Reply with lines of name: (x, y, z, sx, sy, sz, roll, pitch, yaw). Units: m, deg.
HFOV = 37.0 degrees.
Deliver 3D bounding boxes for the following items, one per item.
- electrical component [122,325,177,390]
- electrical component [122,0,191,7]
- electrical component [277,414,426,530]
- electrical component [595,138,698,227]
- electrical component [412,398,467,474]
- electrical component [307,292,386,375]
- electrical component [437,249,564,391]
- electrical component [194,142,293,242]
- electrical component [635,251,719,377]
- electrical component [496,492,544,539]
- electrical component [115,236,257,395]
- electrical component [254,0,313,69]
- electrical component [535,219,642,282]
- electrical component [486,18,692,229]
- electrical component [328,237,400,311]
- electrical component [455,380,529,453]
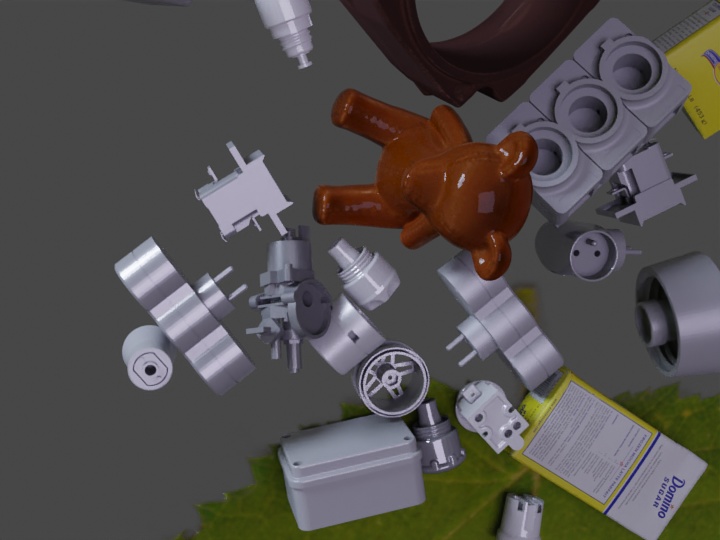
electrical component: (-0.168, 0.072, 0.860, 0.044, 0.065, 0.044, -2, 99, -11)
electrical component: (-0.174, -0.225, 0.807, 0.077, 0.066, 0.047, 7, 101, 15)
electrical component: (-0.008, 0.167, 0.909, 0.113, 0.078, 0.057, -11, 106, -11)
electrical component: (0.245, -0.077, 0.939, 0.081, 0.042, 0.063, -26, 101, -7)
electrical component: (0.064, 0.144, 0.939, 0.048, 0.048, 0.062, -15, 97, -10)
electrical component: (-0.014, 0.054, 0.899, 0.047, 0.055, 0.055, -43, 107, 2)
electrical component: (0.108, 0.052, 0.927, 0.074, 0.052, 0.138, -39, 106, -3)
electrical component: (-0.094, -0.059, 0.865, 0.064, 0.042, 0.081, -32, 105, -2)
electrical component: (0.276, 0.042, 0.937, 0.060, 0.108, 0.108, -11, 103, -4)
electrical component: (0.147, 0.229, 0.977, 0.040, 0.040, 0.046, 9, 93, -14)
electrical component: (-0.126, 0.028, 0.868, 0.074, 0.052, 0.138, -38, 106, -4)
electrical component: (-0.056, -0.197, 0.847, 0.040, 0.040, 0.078, -22, 105, -8)
electrical component: (0.201, -0.018, 0.921, 0.079, 0.077, 0.043, 1, 100, -13)
electrical component: (0.187, -0.122, 0.888, 0.150, 0.061, 0.089, -44, 78, -2)
electrical component: (0.000, 0.000, 0.897, 0.043, 0.043, 0.062, -45, 105, -2)
electrical component: (0.111, 0.124, 0.939, 0.048, 0.055, 0.066, -43, 107, -2)
